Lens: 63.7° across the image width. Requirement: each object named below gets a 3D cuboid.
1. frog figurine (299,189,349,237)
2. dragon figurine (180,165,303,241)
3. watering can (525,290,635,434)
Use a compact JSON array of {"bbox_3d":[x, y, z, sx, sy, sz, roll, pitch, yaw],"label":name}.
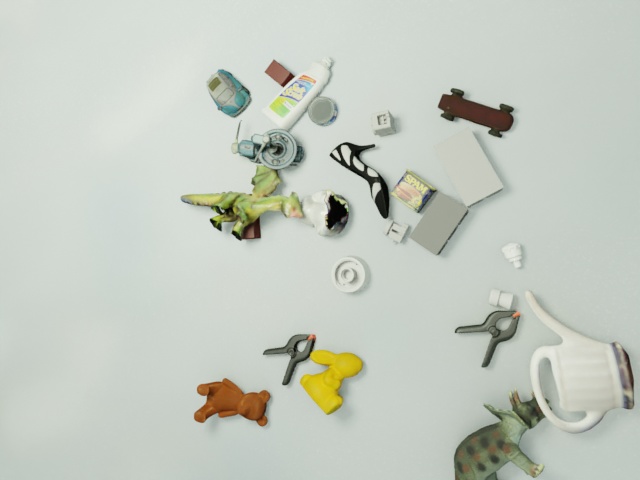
[{"bbox_3d":[0.005,-0.076,1.503,0.158,0.123,0.137,-11,92,54],"label":"frog figurine"},{"bbox_3d":[-0.223,-0.137,1.554,0.414,0.119,0.246,27,60,32],"label":"dragon figurine"},{"bbox_3d":[0.622,0.287,1.244,0.224,0.104,0.350,-9,83,17],"label":"watering can"}]
